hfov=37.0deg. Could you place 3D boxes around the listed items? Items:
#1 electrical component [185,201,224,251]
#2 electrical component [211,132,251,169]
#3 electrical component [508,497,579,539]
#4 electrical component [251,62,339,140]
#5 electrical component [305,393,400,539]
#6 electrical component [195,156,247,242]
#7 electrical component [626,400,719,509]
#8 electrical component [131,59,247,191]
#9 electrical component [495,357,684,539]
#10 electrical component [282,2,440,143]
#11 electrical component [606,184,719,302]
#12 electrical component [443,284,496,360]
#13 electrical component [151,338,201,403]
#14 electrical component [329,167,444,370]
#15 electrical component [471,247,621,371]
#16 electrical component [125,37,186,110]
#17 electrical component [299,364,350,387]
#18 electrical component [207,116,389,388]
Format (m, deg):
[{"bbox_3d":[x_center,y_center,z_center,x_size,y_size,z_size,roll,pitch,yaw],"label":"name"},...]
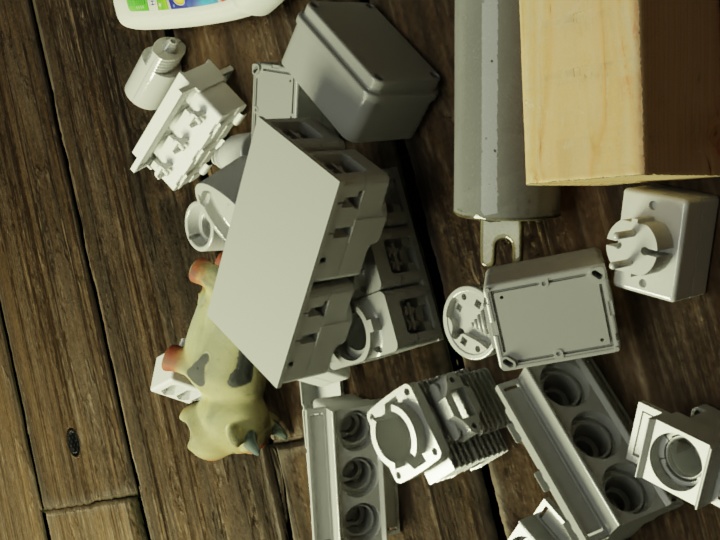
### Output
[{"bbox_3d":[-0.140,-0.045,1.059,0.055,0.047,0.055,11,105,47],"label":"electrical component"},{"bbox_3d":[-0.115,-0.109,1.025,0.078,0.040,0.040,0,97,48],"label":"electrical component"},{"bbox_3d":[0.162,0.227,0.757,0.121,0.063,0.078,48,129,32],"label":"electrical component"},{"bbox_3d":[-0.053,-0.131,0.936,0.062,0.061,0.096,19,111,45],"label":"electrical component"},{"bbox_3d":[-0.010,0.173,0.939,0.063,0.079,0.121,-165,70,-69],"label":"electrical component"},{"bbox_3d":[-0.091,-0.053,0.973,0.108,0.060,0.108,41,159,19],"label":"electrical component"},{"bbox_3d":[0.214,0.114,0.677,0.081,0.064,0.042,26,117,43],"label":"electrical component"},{"bbox_3d":[-0.167,-0.138,1.059,0.063,0.079,0.121,47,132,4],"label":"electrical component"},{"bbox_3d":[0.151,0.126,0.738,0.121,0.079,0.063,62,154,28],"label":"electrical component"},{"bbox_3d":[0.000,-0.160,0.857,0.113,0.078,0.057,52,133,29],"label":"electrical component"},{"bbox_3d":[0.182,-0.016,0.679,0.047,0.077,0.065,19,111,46],"label":"electrical component"},{"bbox_3d":[0.098,0.036,0.806,0.055,0.047,0.055,11,105,47],"label":"electrical component"},{"bbox_3d":[-0.171,0.094,1.113,0.047,0.066,0.076,-28,47,47],"label":"electrical component"},{"bbox_3d":[0.000,0.000,0.899,0.089,0.062,0.150,-22,80,48],"label":"electrical component"},{"bbox_3d":[0.124,0.026,0.735,0.096,0.061,0.061,-11,103,12],"label":"electrical component"},{"bbox_3d":[-0.208,-0.208,1.109,0.081,0.043,0.043,-48,62,42],"label":"electrical component"},{"bbox_3d":[-0.050,0.060,0.953,0.076,0.047,0.083,-23,57,43],"label":"electrical component"},{"bbox_3d":[-0.050,-0.016,0.857,0.105,0.060,0.186,41,125,36],"label":"electrical component"}]
